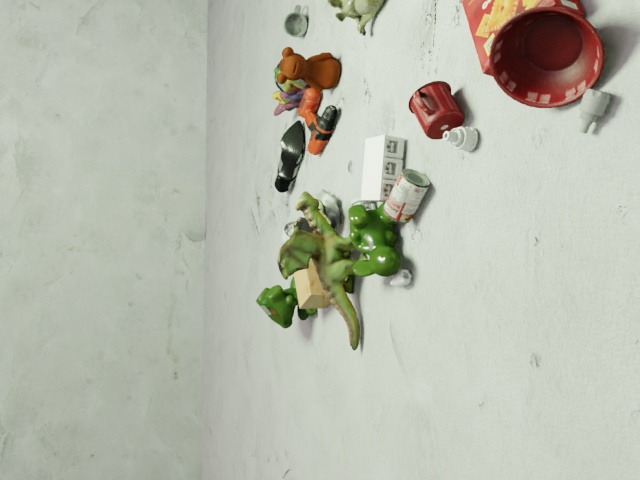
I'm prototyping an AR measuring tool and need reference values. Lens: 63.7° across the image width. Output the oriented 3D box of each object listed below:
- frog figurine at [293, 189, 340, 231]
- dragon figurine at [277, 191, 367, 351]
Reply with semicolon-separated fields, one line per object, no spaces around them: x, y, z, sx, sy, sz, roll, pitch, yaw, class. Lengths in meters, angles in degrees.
0.005;-0.075;1.497;0.162;0.123;0.135;-54;-12;-66;frog figurine
-0.002;0.066;1.303;0.120;0.242;0.417;-32;55;55;dragon figurine
